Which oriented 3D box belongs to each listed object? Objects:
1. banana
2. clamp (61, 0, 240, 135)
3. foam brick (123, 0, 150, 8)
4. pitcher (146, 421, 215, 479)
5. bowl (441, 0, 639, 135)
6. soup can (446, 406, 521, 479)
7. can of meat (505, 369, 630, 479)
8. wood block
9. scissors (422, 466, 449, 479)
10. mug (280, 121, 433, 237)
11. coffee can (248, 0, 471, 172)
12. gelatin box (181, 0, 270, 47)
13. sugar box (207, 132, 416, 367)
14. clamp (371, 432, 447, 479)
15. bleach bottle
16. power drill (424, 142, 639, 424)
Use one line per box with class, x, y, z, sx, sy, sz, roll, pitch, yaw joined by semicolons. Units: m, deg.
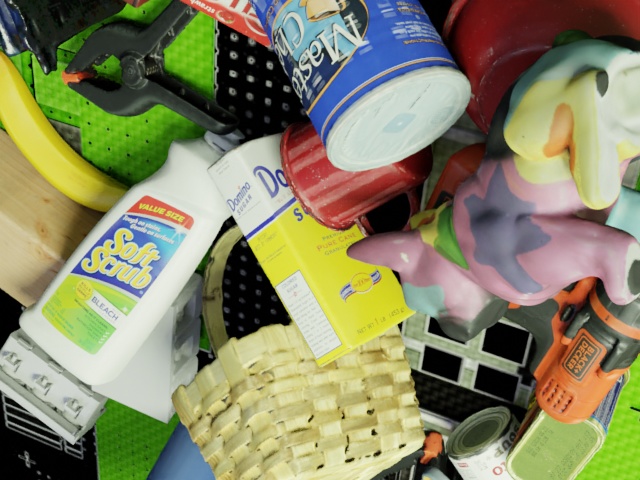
banana;-0.237;-0.086;0.971;0.198;0.037;0.070;41;112;-3
clamp;-0.138;-0.133;0.875;0.172;0.039;0.120;-10;95;37
foam brick;-0.128;-0.218;0.794;0.051;0.078;0.053;36;130;7
pitcher;-0.102;0.247;0.976;0.145;0.242;0.149;18;133;14
bowl;0.153;-0.105;0.701;0.162;0.055;0.162;12;138;11
soup can;0.162;0.202;0.915;0.069;0.068;0.102;-25;105;38
can of meat;0.195;0.143;0.847;0.057;0.083;0.102;30;130;8
wood block;-0.307;-0.036;1.005;0.206;0.090;0.091;36;131;3
scissors;0.131;0.265;0.979;0.096;0.016;0.202;42;161;25
mug;0.035;-0.053;0.800;0.082;0.093;0.117;-27;86;33
coffee can;0.023;-0.132;0.712;0.103;0.102;0.140;-46;61;41
gelatin box;-0.054;-0.190;0.778;0.089;0.030;0.073;25;134;-26
sugar box;-0.005;0.001;0.829;0.048;0.093;0.176;-33;84;40
clamp;0.051;0.249;1.024;0.164;0.036;0.210;25;128;3
bleach bottle;-0.151;0.000;0.914;0.102;0.068;0.251;39;105;11
power drill;0.159;0.014;0.758;0.188;0.057;0.185;45;130;28
